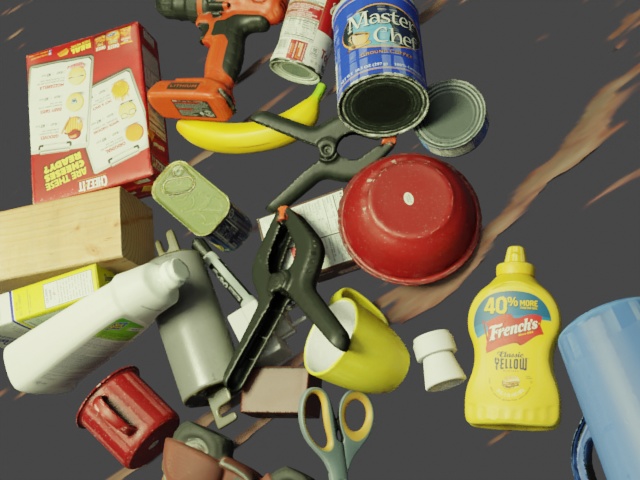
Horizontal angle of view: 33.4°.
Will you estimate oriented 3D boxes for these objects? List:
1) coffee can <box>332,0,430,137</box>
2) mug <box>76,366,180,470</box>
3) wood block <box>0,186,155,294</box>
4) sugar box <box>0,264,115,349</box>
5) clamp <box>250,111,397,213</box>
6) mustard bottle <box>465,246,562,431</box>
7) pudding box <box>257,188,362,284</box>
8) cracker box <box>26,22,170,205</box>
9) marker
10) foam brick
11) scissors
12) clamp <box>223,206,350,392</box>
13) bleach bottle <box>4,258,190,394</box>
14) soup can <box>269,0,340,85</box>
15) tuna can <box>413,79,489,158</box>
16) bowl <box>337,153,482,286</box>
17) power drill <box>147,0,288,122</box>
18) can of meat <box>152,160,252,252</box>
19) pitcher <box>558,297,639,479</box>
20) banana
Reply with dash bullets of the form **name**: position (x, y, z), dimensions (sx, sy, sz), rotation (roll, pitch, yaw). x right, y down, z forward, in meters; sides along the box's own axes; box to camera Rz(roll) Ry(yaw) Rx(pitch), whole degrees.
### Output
- **coffee can**: position (0.067, -0.202, 1.210), dimensions (0.103, 0.102, 0.140), rotation (-12, 53, 14)
- **mug**: position (-0.215, 0.199, 1.190), dimensions (0.081, 0.117, 0.093), rotation (40, 84, 19)
- **wood block**: position (-0.314, 0.008, 1.294), dimensions (0.206, 0.090, 0.090), rotation (-11, 70, 15)
- **sugar box**: position (-0.321, 0.082, 1.272), dimensions (0.176, 0.093, 0.048), rotation (-15, 69, 13)
- **clamp**: position (0.005, -0.092, 1.242), dimensions (0.171, 0.039, 0.120), rotation (-1, 96, 7)
- **mustard bottle**: position (0.203, 0.100, 1.113), dimensions (0.096, 0.058, 0.191), rotation (-1, 72, 18)
- **pudding box**: position (-0.008, 0.002, 1.225), dimensions (0.113, 0.039, 0.090), rotation (-18, 68, 10)
- **cracker box**: position (-0.279, -0.149, 1.344), dimensions (0.164, 0.072, 0.214), rotation (-14, 70, 15)
- **marker**: position (-0.113, 0.040, 1.257), dimensions (0.020, 0.020, 0.121), rotation (-43, 65, 1)
- **foam brick**: position (-0.041, 0.169, 1.175), dimensions (0.078, 0.053, 0.051), rotation (-3, 72, 19)
- **scissors**: position (0.034, 0.248, 1.138), dimensions (0.096, 0.016, 0.202), rotation (-20, 90, -27)
- **clamp**: position (-0.028, 0.053, 1.145), dimensions (0.165, 0.036, 0.210), rotation (-17, 54, 36)
- **bleach bottle**: position (-0.239, 0.092, 1.197), dimensions (0.251, 0.102, 0.068), rotation (-32, 68, 26)
- **soup can**: position (-0.016, -0.248, 1.290), dimensions (0.069, 0.068, 0.102), rotation (13, 78, 21)
- **tuna can**: position (0.149, -0.138, 1.219), dimensions (0.086, 0.033, 0.086), rotation (-6, 72, 17)
- **bowl**: position (0.099, -0.034, 1.171), dimensions (0.162, 0.055, 0.162), rotation (-1, 68, 3)
- **power drill**: position (-0.146, -0.240, 1.322), dimensions (0.185, 0.057, 0.187), rotation (6, 65, 25)
- **can of meat**: position (-0.136, -0.037, 1.253), dimensions (0.102, 0.084, 0.057), rotation (39, 88, 24)
- **pitcher**: position (0.313, 0.187, 1.021), dimensions (0.149, 0.145, 0.243), rotation (-18, 64, -1)
- **banana**: position (-0.082, -0.136, 1.296), dimensions (0.198, 0.037, 0.069), rotation (-11, 52, 13)
